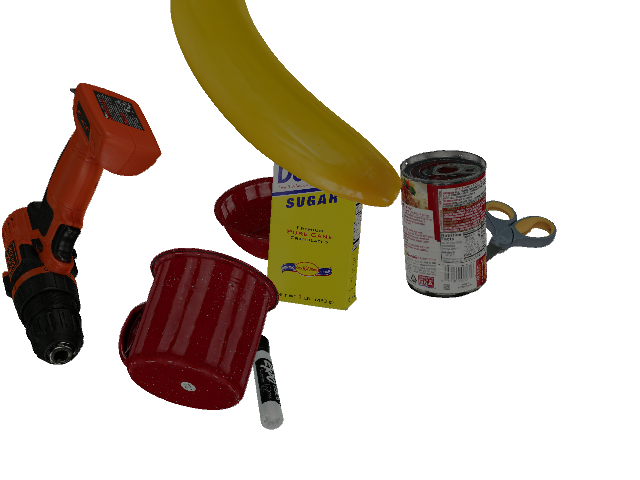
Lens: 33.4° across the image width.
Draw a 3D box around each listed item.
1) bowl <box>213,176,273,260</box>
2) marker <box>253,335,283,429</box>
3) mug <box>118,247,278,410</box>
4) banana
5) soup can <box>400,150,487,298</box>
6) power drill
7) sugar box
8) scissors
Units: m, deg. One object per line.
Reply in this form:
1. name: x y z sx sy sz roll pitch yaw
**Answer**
1. bowl: -0.052 -0.021 1.336 0.162 0.055 0.162 0 31 0
2. marker: -0.048 0.119 0.924 0.020 0.020 0.121 0 28 -9
3. mug: -0.093 0.064 0.733 0.117 0.081 0.093 -5 -35 31
4. banana: -0.029 -0.090 0.515 0.069 0.198 0.037 -18 -30 -11
5. soup can: 0.100 -0.013 0.857 0.068 0.102 0.068 -4 24 2
6. power drill: -0.197 -0.017 0.856 0.057 0.188 0.184 17 26 -36
7. sugar box: -0.005 -0.021 1.117 0.093 0.176 0.048 7 15 14
8. scissors: 0.183 -0.007 1.159 0.201 0.016 0.096 -13 39 -44
